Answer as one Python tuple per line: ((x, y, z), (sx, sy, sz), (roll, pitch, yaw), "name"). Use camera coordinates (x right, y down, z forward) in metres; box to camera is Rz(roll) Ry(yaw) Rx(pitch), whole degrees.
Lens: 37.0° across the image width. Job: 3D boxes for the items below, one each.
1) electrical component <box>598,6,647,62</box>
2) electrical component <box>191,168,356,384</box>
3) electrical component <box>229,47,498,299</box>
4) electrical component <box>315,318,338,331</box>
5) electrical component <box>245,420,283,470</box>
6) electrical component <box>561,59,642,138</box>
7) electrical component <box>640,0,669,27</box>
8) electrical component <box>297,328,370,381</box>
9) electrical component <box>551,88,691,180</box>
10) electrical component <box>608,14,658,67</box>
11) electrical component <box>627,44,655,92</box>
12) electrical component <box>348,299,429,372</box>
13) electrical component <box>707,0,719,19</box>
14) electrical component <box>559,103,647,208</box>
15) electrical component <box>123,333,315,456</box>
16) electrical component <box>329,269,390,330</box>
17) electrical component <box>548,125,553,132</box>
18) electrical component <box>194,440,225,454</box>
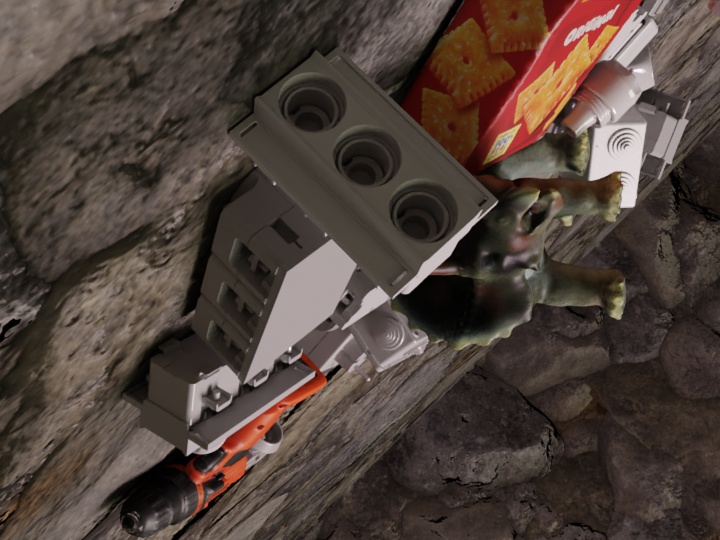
((0.173, -0.187, 0.855), (0.089, 0.056, 0.050), (-51, 167, 24), "electrical component")
((-0.051, -0.005, 0.686), (0.089, 0.062, 0.150), (-38, 166, -32), "electrical component")
((0.000, -0.048, 0.574), (0.079, 0.121, 0.063), (-42, 170, -19), "electrical component")
((-0.020, 0.025, 0.930), (0.055, 0.045, 0.045), (-28, 159, -54), "electrical component")
((-0.113, 0.179, 1.126), (0.055, 0.048, 0.066), (-44, 170, 30), "electrical component")
((0.182, -0.129, 0.829), (0.062, 0.043, 0.043), (-45, 168, -4), "electrical component")
((0.258, -0.247, 0.972), (0.066, 0.048, 0.055), (-26, 150, -57), "electrical component")
((-0.012, 0.073, 1.039), (0.065, 0.077, 0.047), (-49, 167, 17), "electrical component")
((0.245, -0.146, 1.042), (0.063, 0.121, 0.078), (2, 110, -57), "electrical component")
((0.194, -0.189, 0.905), (0.096, 0.062, 0.061), (-49, 167, 16), "electrical component")
((0.224, -0.193, 0.979), (0.077, 0.043, 0.079), (-9, 147, 16), "electrical component")
((0.026, 0.039, 1.007), (0.048, 0.099, 0.100), (-37, 172, 20), "electrical component")
((0.305, -0.237, 0.805), (0.186, 0.105, 0.060), (-33, 163, -43), "electrical component")
((0.217, -0.109, 0.964), (0.099, 0.048, 0.099), (-101, -170, -60), "electrical component")
((-0.098, 0.072, 0.773), (0.121, 0.079, 0.063), (-31, 139, -50), "electrical component")
((0.000, 0.000, 0.889), (0.089, 0.056, 0.050), (-31, 161, -50), "electrical component")
((0.235, -0.150, 1.134), (0.047, 0.077, 0.065), (-35, 164, -40), "electrical component")
((-0.113, 0.108, 0.889), (0.079, 0.044, 0.077), (-39, 166, -29), "electrical component")
